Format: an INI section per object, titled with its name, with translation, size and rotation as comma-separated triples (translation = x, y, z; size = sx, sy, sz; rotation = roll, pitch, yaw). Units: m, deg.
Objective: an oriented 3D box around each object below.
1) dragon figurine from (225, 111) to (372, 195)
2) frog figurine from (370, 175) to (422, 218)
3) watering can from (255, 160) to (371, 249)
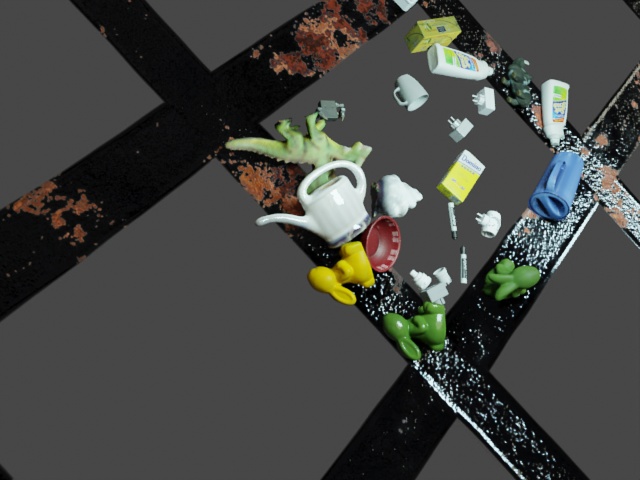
[dragon figurine]
translation = -0.044, -0.227, 1.482
size = 0.412, 0.121, 0.243
rotation = -20, 90, -16
[frog figurine]
translation = 0.237, -0.129, 1.543
size = 0.159, 0.120, 0.140
rotation = 0, 55, -9
[watering can]
translation = 0.004, -0.072, 1.427
size = 0.351, 0.104, 0.222
rotation = -37, 103, -19
